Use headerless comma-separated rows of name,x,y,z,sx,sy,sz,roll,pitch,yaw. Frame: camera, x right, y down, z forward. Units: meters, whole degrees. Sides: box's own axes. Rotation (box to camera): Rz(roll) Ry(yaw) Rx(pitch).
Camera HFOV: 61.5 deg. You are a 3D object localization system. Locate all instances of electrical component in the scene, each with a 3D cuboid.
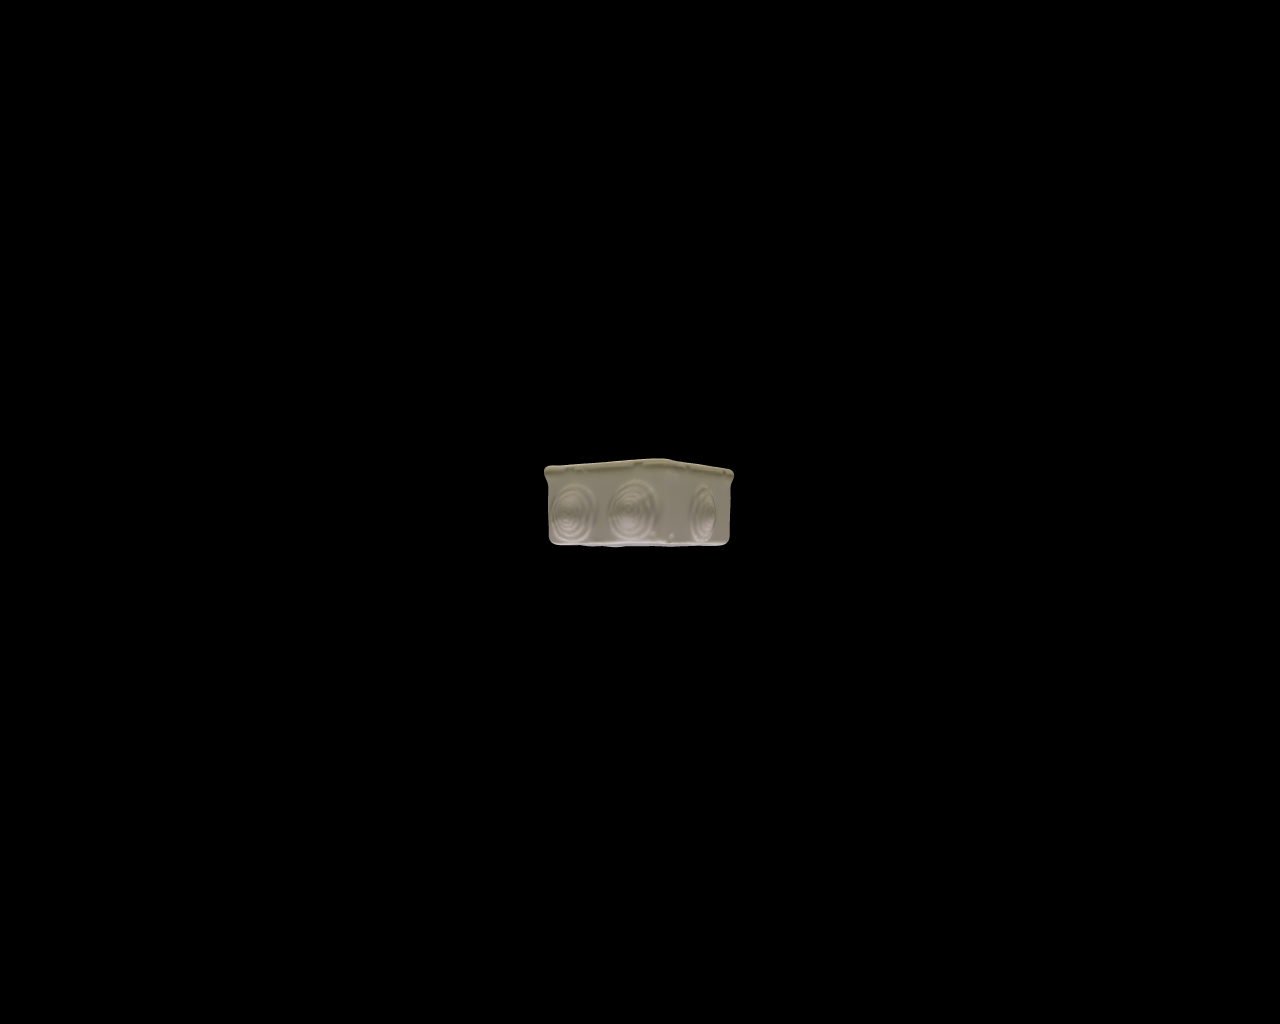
electrical component,0.001,-0.003,0.650,0.100,0.048,0.100,-2,-3,31
